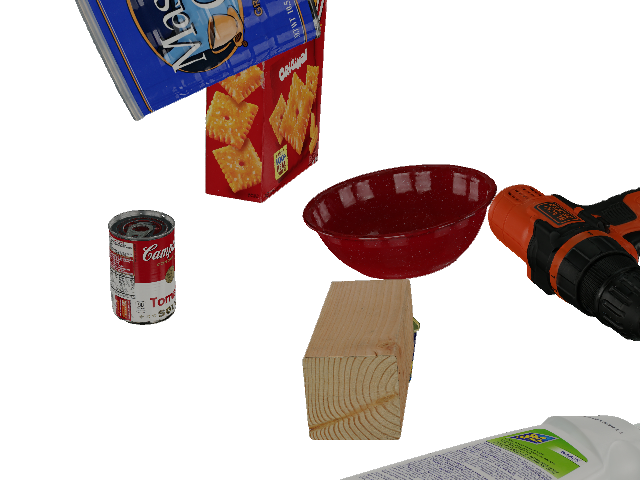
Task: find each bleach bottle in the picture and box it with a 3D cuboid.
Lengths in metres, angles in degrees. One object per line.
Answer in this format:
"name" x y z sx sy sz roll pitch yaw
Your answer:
"bleach bottle" 0.111 0.148 0.593 0.250 0.068 0.103 -10 21 -33

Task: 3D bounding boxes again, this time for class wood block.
"wood block" 0.044 0.117 1.100 0.091 0.090 0.206 -2 18 9

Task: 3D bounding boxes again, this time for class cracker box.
"cracker box" -0.051 -0.163 1.064 0.072 0.214 0.164 11 22 17

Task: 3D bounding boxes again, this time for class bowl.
"bowl" 0.069 -0.011 0.891 0.162 0.055 0.162 -10 22 4

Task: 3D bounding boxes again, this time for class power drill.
"power drill" 0.233 -0.001 0.731 0.187 0.057 0.185 -10 29 -18

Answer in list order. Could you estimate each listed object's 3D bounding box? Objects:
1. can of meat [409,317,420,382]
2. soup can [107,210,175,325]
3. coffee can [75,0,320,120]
"can of meat" 0.068 0.140 1.321 0.101 0.084 0.057 -9 29 -25
"soup can" -0.185 0.028 1.111 0.068 0.102 0.068 2 26 -1
"coffee can" -0.084 -0.156 0.724 0.140 0.103 0.103 -25 2 -4
